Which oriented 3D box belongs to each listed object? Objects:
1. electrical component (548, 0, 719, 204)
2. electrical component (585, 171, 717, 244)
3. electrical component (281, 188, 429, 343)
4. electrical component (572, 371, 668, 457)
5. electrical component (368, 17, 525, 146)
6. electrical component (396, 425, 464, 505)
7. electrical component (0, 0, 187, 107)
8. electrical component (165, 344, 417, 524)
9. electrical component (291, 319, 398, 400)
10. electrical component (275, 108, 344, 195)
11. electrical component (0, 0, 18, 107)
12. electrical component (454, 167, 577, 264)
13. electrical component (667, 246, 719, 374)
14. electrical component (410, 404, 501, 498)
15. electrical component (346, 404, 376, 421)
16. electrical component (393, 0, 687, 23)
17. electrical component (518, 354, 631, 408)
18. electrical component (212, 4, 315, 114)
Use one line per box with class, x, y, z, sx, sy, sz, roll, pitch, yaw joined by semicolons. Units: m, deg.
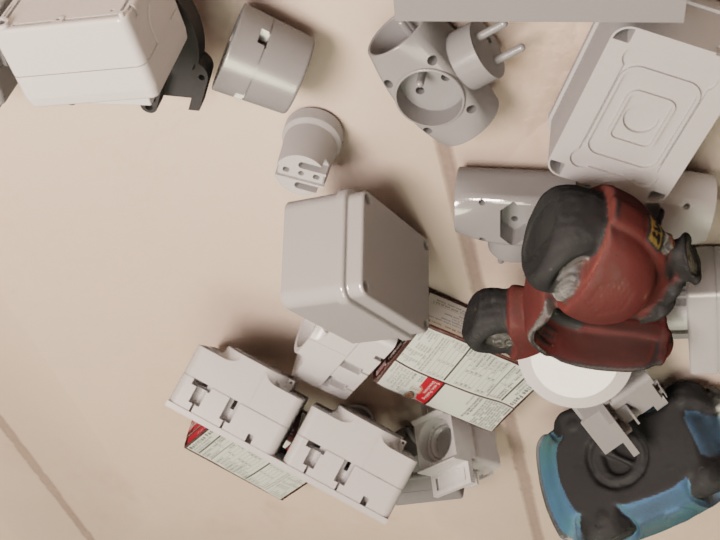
electrical component;0.161;-0.103;0.618;0.078;0.057;0.113;17;137;-3
electrical component;0.182;-0.032;0.697;0.077;0.043;0.079;8;137;6
electrical component;0.000;0.000;0.727;0.057;0.078;0.113;-8;159;26
electrical component;0.191;0.095;0.806;0.064;0.081;0.042;-38;123;7
electrical component;0.058;-0.121;0.635;0.079;0.044;0.077;-23;126;33
electrical component;0.048;0.160;0.928;0.066;0.047;0.076;-12;131;25
electrical component;-0.153;-0.128;0.597;0.096;0.061;0.061;-2;135;16
electrical component;-0.049;0.122;0.849;0.186;0.060;0.105;28;175;2
electrical component;-0.013;0.051;0.827;0.056;0.050;0.089;26;136;-13
electrical component;-0.034;-0.077;0.703;0.040;0.046;0.040;7;137;7
electrical component;-0.251;-0.141;0.681;0.096;0.061;0.061;4;136;11
electrical component;0.104;-0.032;0.717;0.077;0.043;0.079;4;136;11
electrical component;0.227;0.029;0.746;0.076;0.047;0.083;-3;134;17
electrical component;0.080;0.145;0.889;0.064;0.081;0.042;20;142;-40
electrical component;-0.004;0.145;0.932;0.040;0.040;0.046;3;141;12
electrical component;0.092;-0.181;0.551;0.150;0.061;0.089;3;136;11
electrical component;0.155;0.054;0.769;0.080;0.051;0.080;4;108;14
electrical component;-0.058;-0.126;0.653;0.047;0.055;0.055;21;137;-13
